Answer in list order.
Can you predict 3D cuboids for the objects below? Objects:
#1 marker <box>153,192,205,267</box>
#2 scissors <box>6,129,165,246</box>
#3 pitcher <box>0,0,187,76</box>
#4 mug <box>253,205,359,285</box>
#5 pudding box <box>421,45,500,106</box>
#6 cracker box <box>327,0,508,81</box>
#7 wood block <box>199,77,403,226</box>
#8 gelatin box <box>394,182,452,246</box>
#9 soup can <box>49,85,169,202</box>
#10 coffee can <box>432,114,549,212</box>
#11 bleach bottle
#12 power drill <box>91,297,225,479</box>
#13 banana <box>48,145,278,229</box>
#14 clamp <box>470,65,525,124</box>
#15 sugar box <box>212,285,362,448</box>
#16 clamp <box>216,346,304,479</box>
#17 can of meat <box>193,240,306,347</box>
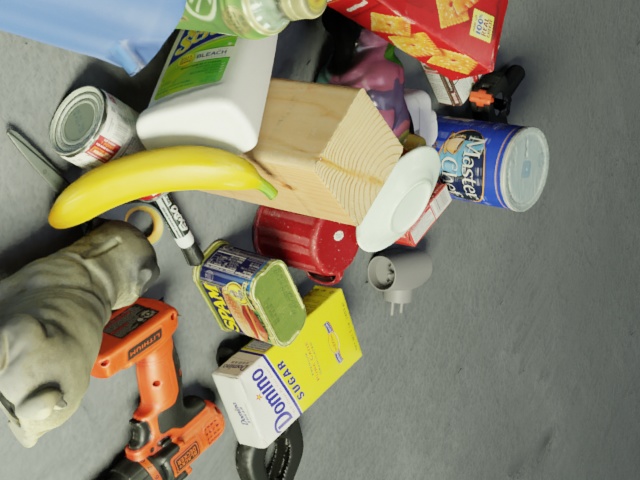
[{"bbox_3d":[-0.141,-0.020,1.025,0.020,0.020,0.121,-49,133,-29],"label":"marker"},{"bbox_3d":[-0.199,-0.040,0.951,0.096,0.016,0.201,-44,132,-30],"label":"scissors"},{"bbox_3d":[-0.228,-0.224,0.791,0.242,0.149,0.145,6,111,-47],"label":"pitcher"},{"bbox_3d":[-0.008,0.001,1.141,0.093,0.082,0.117,-43,130,-34],"label":"mug"},{"bbox_3d":[0.173,-0.236,1.323,0.113,0.039,0.090,-58,138,-24],"label":"pudding box"},{"bbox_3d":[0.099,-0.280,1.070,0.213,0.072,0.164,24,73,-35],"label":"cracker box"},{"bbox_3d":[-0.043,-0.088,0.975,0.090,0.206,0.090,-60,138,-19],"label":"wood block"},{"bbox_3d":[0.102,-0.035,1.268,0.089,0.073,0.030,-49,132,-29],"label":"gelatin box"},{"bbox_3d":[-0.175,-0.083,0.928,0.102,0.069,0.068,31,76,-49],"label":"soup can"},{"bbox_3d":[0.193,-0.096,1.306,0.102,0.141,0.103,-18,114,-46],"label":"coffee can"},{"bbox_3d":[-0.088,-0.179,0.957,0.068,0.103,0.250,57,30,-43],"label":"bleach bottle"},{"bbox_3d":[-0.176,0.164,1.009,0.184,0.057,0.187,-40,132,-41],"label":"power drill"},{"bbox_3d":[-0.137,-0.045,0.884,0.037,0.198,0.069,-90,172,-52],"label":"banana"},{"bbox_3d":[0.232,-0.185,1.384,0.171,0.039,0.120,21,77,-70],"label":"clamp"},{"bbox_3d":[-0.030,0.132,1.136,0.176,0.048,0.093,-41,123,-41],"label":"sugar box"},{"bbox_3d":[-0.047,0.198,1.187,0.164,0.036,0.210,-16,109,-46],"label":"clamp"},{"bbox_3d":[-0.069,0.056,1.083,0.057,0.084,0.102,-49,134,-29],"label":"can of meat"}]
